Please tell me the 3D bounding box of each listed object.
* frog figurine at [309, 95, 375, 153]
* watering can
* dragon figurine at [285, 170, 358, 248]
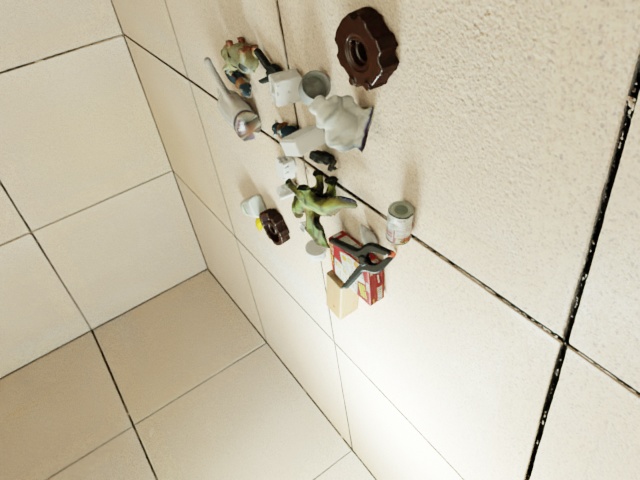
[{"bbox_3d":[0.044,-0.297,1.287,0.159,0.135,0.125,17,20,-9],"label":"frog figurine"},{"bbox_3d":[-0.324,-0.501,1.905,0.104,0.228,0.341,-36,-26,-6],"label":"watering can"},{"bbox_3d":[0.005,-0.084,1.667,0.123,0.238,0.416,-24,33,-22],"label":"dragon figurine"}]
